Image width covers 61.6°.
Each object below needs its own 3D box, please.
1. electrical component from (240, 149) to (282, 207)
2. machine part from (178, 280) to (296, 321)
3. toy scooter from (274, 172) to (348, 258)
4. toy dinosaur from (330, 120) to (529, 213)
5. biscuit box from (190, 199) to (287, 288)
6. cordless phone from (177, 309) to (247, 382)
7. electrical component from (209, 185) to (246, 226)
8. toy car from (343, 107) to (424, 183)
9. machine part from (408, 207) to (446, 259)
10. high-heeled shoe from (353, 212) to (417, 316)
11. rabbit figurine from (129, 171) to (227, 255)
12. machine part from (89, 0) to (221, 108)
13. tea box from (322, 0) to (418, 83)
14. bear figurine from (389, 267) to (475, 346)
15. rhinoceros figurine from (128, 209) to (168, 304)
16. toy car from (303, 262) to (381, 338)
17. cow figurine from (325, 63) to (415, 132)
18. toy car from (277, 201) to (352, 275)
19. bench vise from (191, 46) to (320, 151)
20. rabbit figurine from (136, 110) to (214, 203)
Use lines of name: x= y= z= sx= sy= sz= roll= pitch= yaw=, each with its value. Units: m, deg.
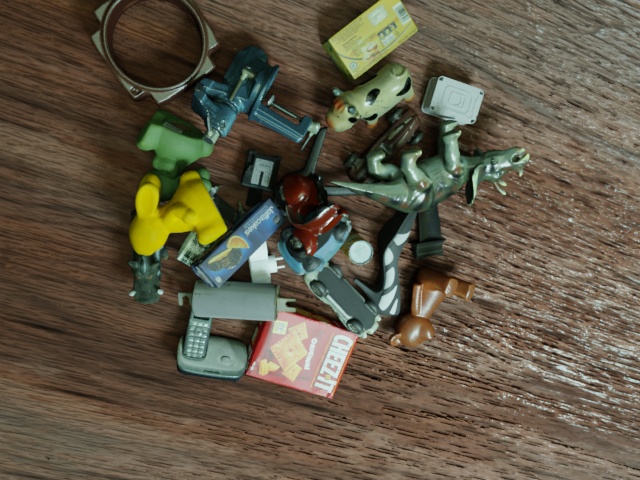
electrical component: x=-0.128 y=-0.124 z=1.114 sx=0.075 sy=0.048 sz=0.119 roll=16 pitch=96 yaw=-14
machine part: x=-0.169 y=0.122 z=1.093 sx=0.243 sy=0.079 sz=0.079 roll=4 pitch=101 yaw=3
toy scooter: x=-0.014 y=-0.063 z=1.046 sx=0.135 sy=0.075 sz=0.184 roll=-26 pitch=63 yaw=24
toy dinosaur: x=0.224 y=-0.124 z=1.129 sx=0.405 sy=0.131 sz=0.192 roll=-22 pitch=113 yaw=-7
biscuit box: x=-0.158 y=0.004 z=1.062 sx=0.203 sy=0.059 sz=0.062 roll=-47 pitch=109 yaw=-24
cordless phone: x=-0.222 y=0.200 z=1.149 sx=0.146 sy=0.089 sz=0.184 roll=12 pitch=79 yaw=-14
electrical component: x=-0.202 y=-0.066 z=1.102 sx=0.102 sy=0.078 sz=0.045 roll=41 pitch=114 yaw=-11
toy car: x=0.140 y=-0.197 z=1.157 sx=0.202 sy=0.053 sz=0.089 roll=-45 pitch=103 yaw=0
machine part: x=0.244 y=-0.026 z=1.220 sx=0.084 sy=0.039 sz=0.138 roll=-4 pitch=103 yaw=-7
high-heeled shoe: x=0.181 y=0.052 z=1.201 sx=0.145 sy=0.086 sz=0.248 roll=35 pitch=97 yaw=-19
rabbit figurine: x=-0.276 y=-0.041 z=0.984 sx=0.173 sy=0.122 sz=0.162 roll=-30 pitch=116 yaw=-2
machine part: x=-0.306 y=-0.370 z=1.007 sx=0.201 sy=0.087 sz=0.201 roll=-34 pitch=107 yaw=-4
tea box: x=0.101 y=-0.412 z=1.096 sx=0.170 sy=0.068 sz=0.098 roll=-36 pitch=106 yaw=-2
bear figurine: x=0.245 y=0.165 z=1.212 sx=0.120 sy=0.132 sz=0.195 roll=19 pitch=90 yaw=-43
rhinoceros figurine: x=-0.340 y=0.030 z=1.066 sx=0.073 sy=0.112 sz=0.190 roll=1 pitch=93 yaw=-15
toy car: x=0.051 y=0.128 z=1.178 sx=0.201 sy=0.056 sz=0.073 roll=46 pitch=63 yaw=-4
cow figurine: x=0.098 y=-0.284 z=1.083 sx=0.195 sy=0.127 sz=0.085 roll=-34 pitch=73 yaw=0
toy car: x=-0.002 y=-0.003 z=1.135 sx=0.161 sy=0.103 sz=0.109 roll=-43 pitch=71 yaw=10
bench vise: x=-0.116 y=-0.252 z=1.033 sx=0.240 sy=0.129 sz=0.223 roll=28 pitch=60 yaw=-10
rabbit figurine: x=-0.291 y=-0.146 z=1.058 sx=0.159 sy=0.121 sz=0.170 roll=21 pitch=114 yaw=-22
